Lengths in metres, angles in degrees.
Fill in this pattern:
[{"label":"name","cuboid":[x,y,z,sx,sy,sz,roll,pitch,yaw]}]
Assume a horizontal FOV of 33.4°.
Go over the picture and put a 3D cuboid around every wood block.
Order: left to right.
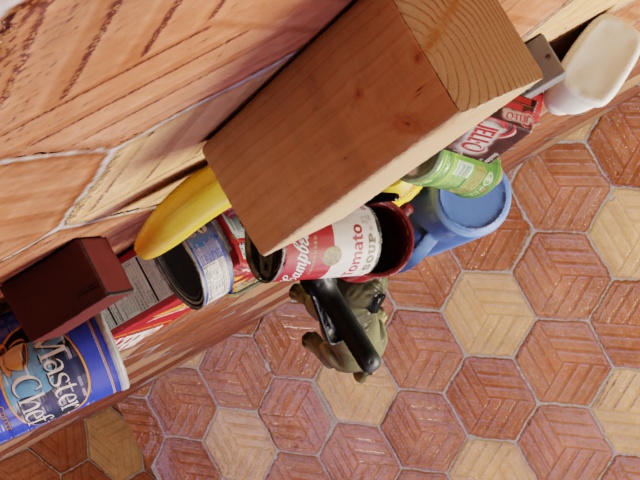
[{"label":"wood block","cuboid":[0.025,-0.080,0.683,0.090,0.090,0.207,-25,173,-43]}]

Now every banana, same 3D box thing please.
[{"label":"banana","cuboid":[-0.052,-0.040,0.819,0.197,0.069,0.037,-17,-154,-25]}]

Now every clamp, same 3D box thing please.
[{"label":"clamp","cuboid":[0.003,0.052,1.209,0.036,0.210,0.165,-29,-161,-10]}]

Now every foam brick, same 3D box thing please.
[{"label":"foam brick","cuboid":[-0.197,0.039,0.838,0.078,0.053,0.051,-30,175,12]}]

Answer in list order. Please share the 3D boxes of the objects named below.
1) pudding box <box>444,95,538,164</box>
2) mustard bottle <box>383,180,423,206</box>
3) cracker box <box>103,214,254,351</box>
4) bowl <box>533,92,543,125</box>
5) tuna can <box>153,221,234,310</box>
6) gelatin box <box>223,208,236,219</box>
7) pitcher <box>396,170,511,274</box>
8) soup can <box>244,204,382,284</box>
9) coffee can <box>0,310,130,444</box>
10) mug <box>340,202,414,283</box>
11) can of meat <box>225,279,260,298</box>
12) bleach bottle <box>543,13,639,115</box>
[{"label":"pudding box","cuboid":[0.148,-0.117,1.043,0.114,0.090,0.039,138,-31,-75]},{"label":"mustard bottle","cuboid":[0.087,-0.077,1.269,0.096,0.058,0.191,-37,174,5]},{"label":"cracker box","cuboid":[-0.148,0.041,1.044,0.214,0.072,0.164,-30,175,15]},{"label":"bowl","cuboid":[0.215,-0.147,1.311,0.162,0.055,0.162,-29,176,-3]},{"label":"tuna can","cuboid":[-0.109,0.014,0.902,0.033,0.086,0.086,-29,176,-27]},{"label":"gelatin box","cuboid":[-0.048,-0.052,0.899,0.089,0.030,0.073,-29,176,0]},{"label":"pitcher","cuboid":[0.166,-0.040,1.457,0.145,0.149,0.243,-10,178,-10]},{"label":"soup can","cuboid":[-0.006,0.001,0.929,0.102,0.068,0.069,-3,161,-32]},{"label":"coffee can","cuboid":[-0.247,0.108,0.907,0.140,0.103,0.103,-23,174,-17]},{"label":"mug","cuboid":[0.059,-0.004,1.220,0.117,0.093,0.082,-42,-178,-19]},{"label":"can of meat","cuboid":[-0.084,0.022,1.319,0.102,0.057,0.084,-29,173,-12]},{"label":"bleach bottle","cuboid":[0.304,-0.187,1.259,0.102,0.068,0.251,-56,177,-2]}]
